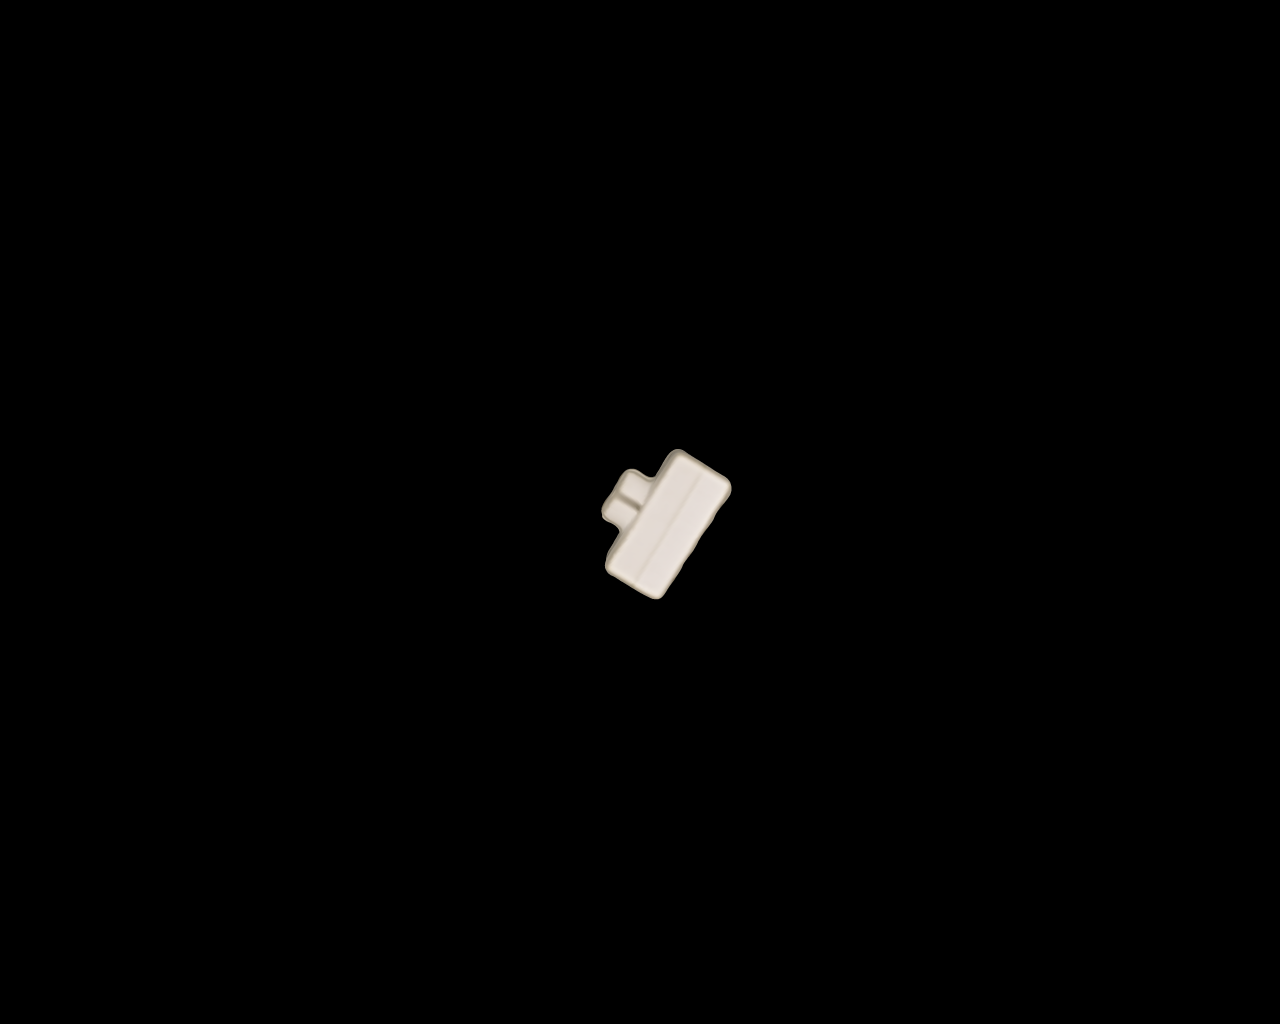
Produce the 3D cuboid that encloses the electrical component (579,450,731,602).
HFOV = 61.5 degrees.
[{"bbox_3d":[0.001,-0.003,0.650,0.076,0.083,0.047,32,4,-2],"label":"electrical component"}]
